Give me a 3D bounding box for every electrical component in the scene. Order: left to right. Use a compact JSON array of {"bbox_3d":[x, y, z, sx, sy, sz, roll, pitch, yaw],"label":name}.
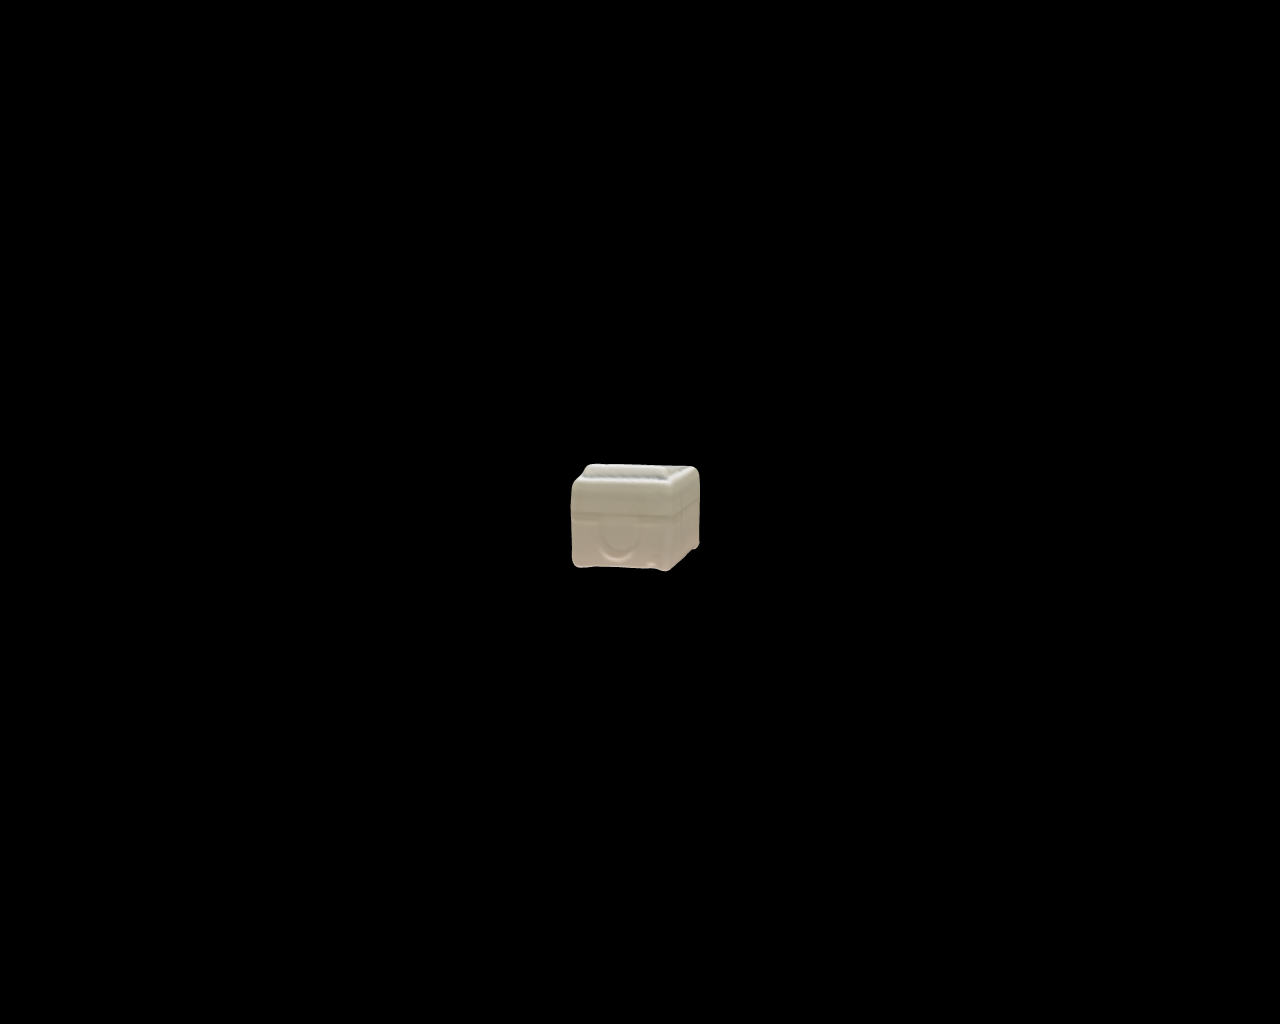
[{"bbox_3d":[0.001,-0.003,0.650,0.062,0.061,0.096,3,10,15],"label":"electrical component"}]
